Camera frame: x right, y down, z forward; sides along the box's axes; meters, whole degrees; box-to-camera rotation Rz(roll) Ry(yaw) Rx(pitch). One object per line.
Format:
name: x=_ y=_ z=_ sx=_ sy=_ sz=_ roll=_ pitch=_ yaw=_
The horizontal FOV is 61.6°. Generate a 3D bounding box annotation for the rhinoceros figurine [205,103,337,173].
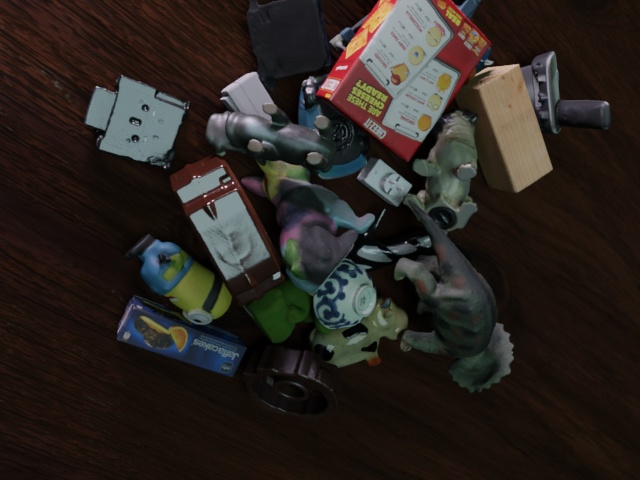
rhinoceros figurine: x=-0.069 y=-0.146 z=0.768 sx=0.190 sy=0.112 sz=0.073 roll=11 pitch=89 yaw=0

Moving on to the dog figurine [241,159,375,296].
dog figurine: x=-0.042 y=-0.042 z=0.832 sx=0.219 sy=0.108 sz=0.191 roll=37 pitch=48 yaw=7

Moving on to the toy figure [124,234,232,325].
toy figure: x=-0.218 y=0.061 z=0.853 sx=0.089 sy=0.082 sz=0.180 roll=-43 pitch=110 yaw=-2

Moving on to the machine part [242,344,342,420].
machine part: x=-0.045 y=0.243 z=0.918 sx=0.179 sy=0.179 sz=0.056 roll=39 pitch=46 yaw=-23

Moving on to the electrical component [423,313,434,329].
electrical component: x=0.246 y=0.136 z=1.059 sx=0.078 sy=0.045 sz=0.102 roll=-35 pitch=112 yaw=22

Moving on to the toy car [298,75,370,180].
toy car: x=0.006 y=-0.180 z=0.860 sx=0.109 sy=0.103 sz=0.161 roll=-21 pitch=106 yaw=-23

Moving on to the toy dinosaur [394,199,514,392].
toy dinosaur: x=0.233 y=0.116 z=0.895 sx=0.131 sy=0.192 sz=0.404 roll=-54 pitch=145 yaw=-31

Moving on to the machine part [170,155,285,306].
machine part: x=-0.136 y=-0.020 z=0.795 sx=0.087 sy=0.201 sz=0.201 roll=-28 pitch=110 yaw=-9

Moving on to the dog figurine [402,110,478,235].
dog figurine: x=0.229 y=-0.120 z=0.942 sx=0.121 sy=0.190 sz=0.172 roll=18 pitch=131 yaw=11

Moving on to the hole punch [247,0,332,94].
hole punch: x=-0.044 y=-0.311 z=0.831 sx=0.116 sy=0.092 sz=0.142 roll=-5 pitch=113 yaw=16

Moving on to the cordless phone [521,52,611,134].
cordless phone: x=0.436 y=-0.259 z=0.953 sx=0.089 sy=0.184 sz=0.146 roll=-16 pitch=108 yaw=-11

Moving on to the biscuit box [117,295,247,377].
biscuit box: x=-0.224 y=0.161 z=0.885 sx=0.202 sy=0.059 sz=0.062 roll=25 pitch=94 yaw=-23

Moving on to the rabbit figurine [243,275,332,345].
rabbit figurine: x=-0.033 y=0.095 z=0.907 sx=0.170 sy=0.121 sz=0.159 roll=-38 pitch=118 yaw=-13

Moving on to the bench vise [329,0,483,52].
bench vise: x=0.130 y=-0.359 z=0.854 sx=0.240 sy=0.129 sz=0.223 roll=-36 pitch=118 yaw=4

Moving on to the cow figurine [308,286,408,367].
cow figurine: x=0.071 y=0.167 z=0.983 sx=0.195 sy=0.086 sz=0.127 roll=-17 pitch=114 yaw=-15

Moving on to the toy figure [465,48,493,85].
toy figure: x=0.230 y=-0.293 z=0.938 sx=0.154 sy=0.058 sz=0.064 roll=-29 pitch=98 yaw=-10

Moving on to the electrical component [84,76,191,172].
electrical component: x=-0.270 y=-0.173 z=0.790 sx=0.134 sy=0.058 sz=0.114 roll=16 pitch=95 yaw=-23

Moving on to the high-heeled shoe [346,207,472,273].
high-heeled shoe: x=0.159 y=0.039 z=0.985 sx=0.248 sy=0.086 sz=0.145 roll=25 pitch=97 yaw=-19
